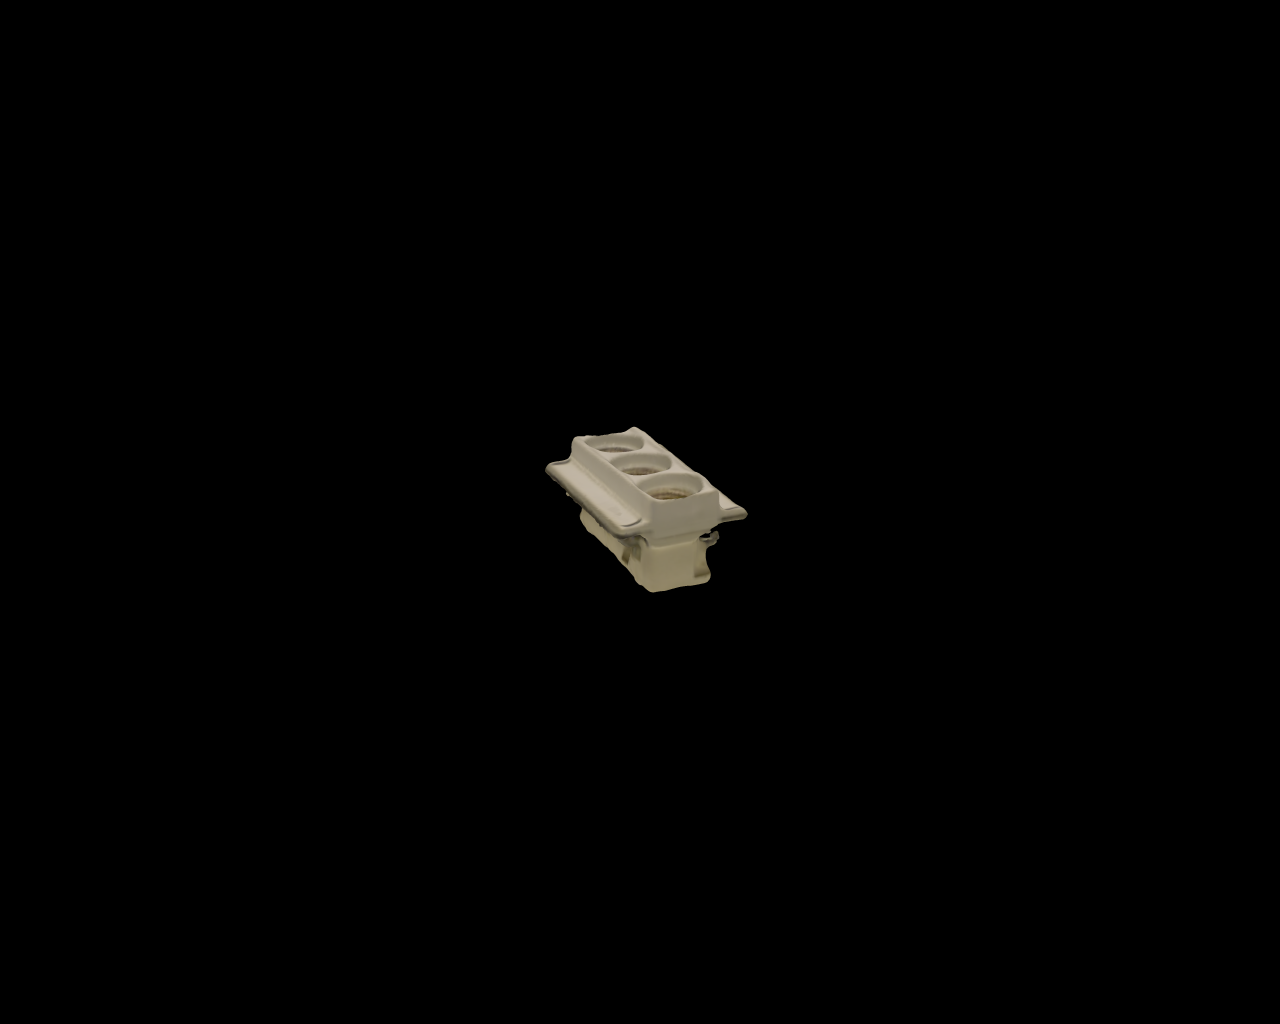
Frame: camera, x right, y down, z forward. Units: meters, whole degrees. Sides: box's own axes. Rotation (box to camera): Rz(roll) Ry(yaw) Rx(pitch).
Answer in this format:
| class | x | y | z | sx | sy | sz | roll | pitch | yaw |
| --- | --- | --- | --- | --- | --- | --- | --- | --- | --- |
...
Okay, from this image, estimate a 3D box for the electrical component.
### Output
| class | x | y | z | sx | sy | sz | roll | pitch | yaw |
| --- | --- | --- | --- | --- | --- | --- | --- | --- | --- |
| electrical component | 0.001 | -0.003 | 0.650 | 0.079 | 0.063 | 0.121 | -10 | 24 | -22 |
